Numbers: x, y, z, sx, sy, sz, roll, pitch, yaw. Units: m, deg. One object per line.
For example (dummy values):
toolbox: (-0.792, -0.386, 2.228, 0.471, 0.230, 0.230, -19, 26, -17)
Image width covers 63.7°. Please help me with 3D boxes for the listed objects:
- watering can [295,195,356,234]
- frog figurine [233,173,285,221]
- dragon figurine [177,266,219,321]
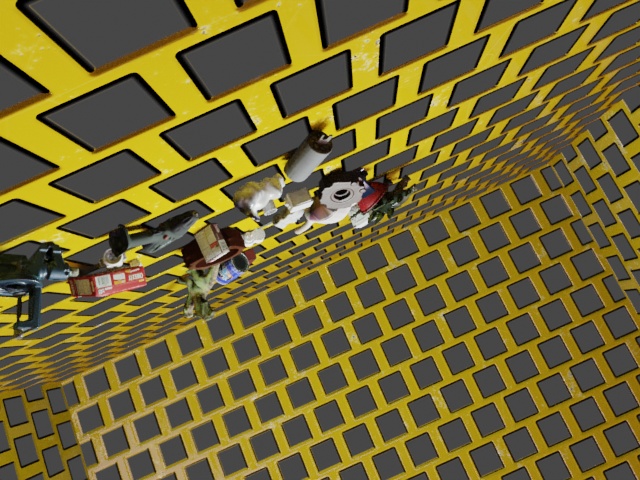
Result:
watering can: (0.006, -0.104, 2.074, 0.345, 0.105, 0.224, -28, 168, 19)
frog figurine: (-0.183, -0.144, 1.550, 0.160, 0.123, 0.136, -60, 158, -4)
dragon figurine: (-0.498, 0.227, 2.249, 0.122, 0.245, 0.404, -3, 159, -47)
